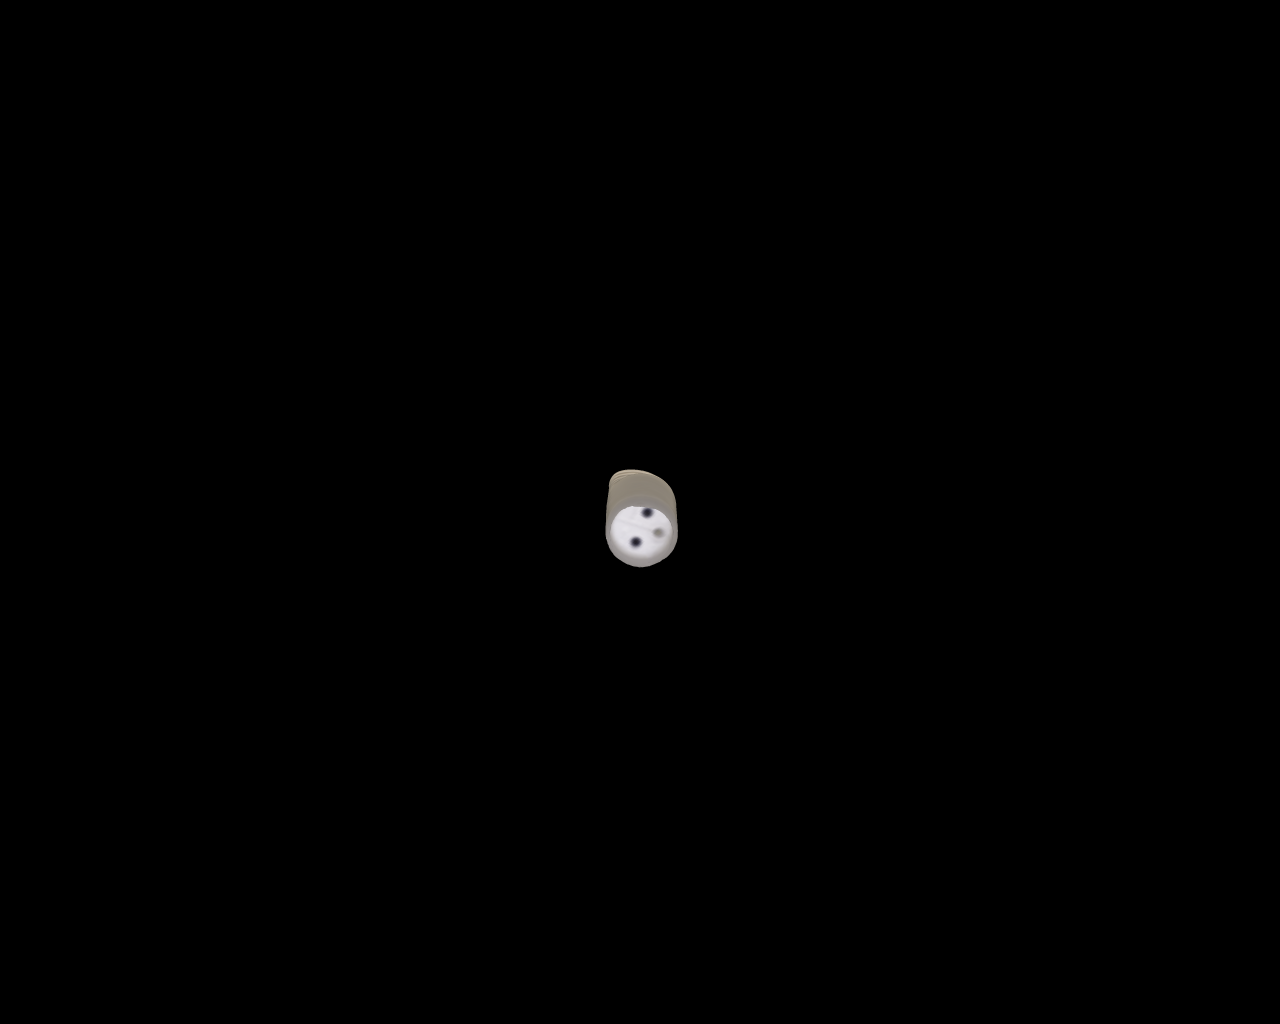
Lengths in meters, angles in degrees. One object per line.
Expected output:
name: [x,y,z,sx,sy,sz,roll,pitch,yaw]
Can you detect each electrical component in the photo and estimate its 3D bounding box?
electrical component: [0.001,-0.003,0.650,0.043,0.043,0.081,0,25,0]
